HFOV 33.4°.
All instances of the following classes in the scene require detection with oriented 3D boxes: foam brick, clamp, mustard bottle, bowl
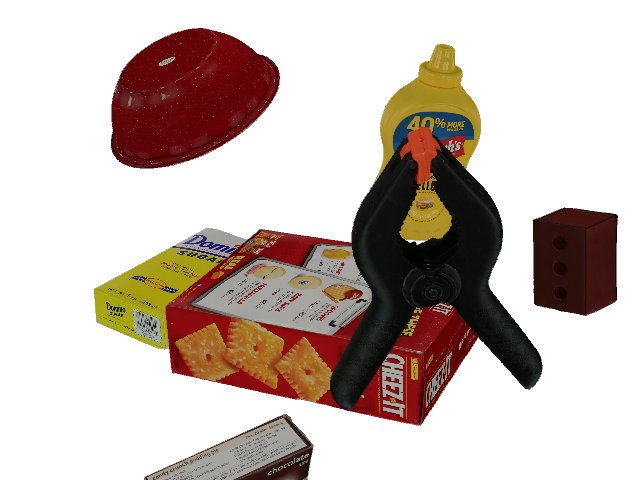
[{"bbox_3d":[0.213,0.017,0.892,0.053,0.078,0.051,11,22,43],"label":"foam brick"},{"bbox_3d":[0.049,0.025,0.575,0.120,0.171,0.039,-17,29,0],"label":"clamp"},{"bbox_3d":[0.104,-0.095,1.030,0.096,0.192,0.058,3,28,-9],"label":"mustard bottle"},{"bbox_3d":[-0.119,-0.133,0.910,0.162,0.055,0.162,-17,37,13],"label":"bowl"}]

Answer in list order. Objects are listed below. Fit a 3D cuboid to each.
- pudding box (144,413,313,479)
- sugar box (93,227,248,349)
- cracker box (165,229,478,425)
[{"bbox_3d":[-0.063,0.175,0.717,0.113,0.090,0.039,-22,50,-30],"label":"pudding box"},{"bbox_3d":[-0.135,0.044,1.088,0.093,0.048,0.175,18,34,29],"label":"sugar box"},{"bbox_3d":[0.009,0.064,0.862,0.214,0.072,0.164,9,26,23],"label":"cracker box"}]
